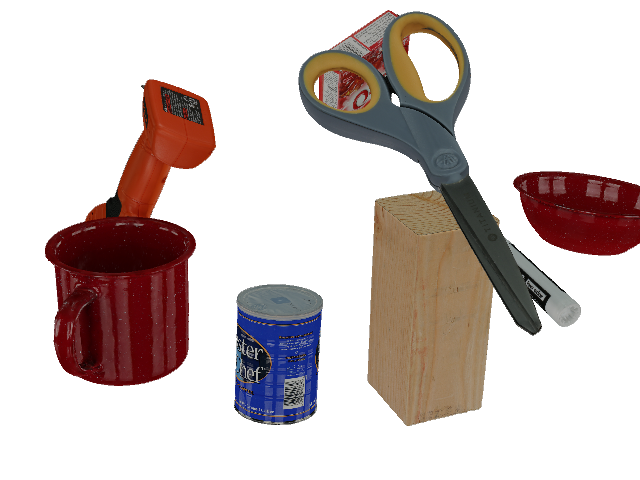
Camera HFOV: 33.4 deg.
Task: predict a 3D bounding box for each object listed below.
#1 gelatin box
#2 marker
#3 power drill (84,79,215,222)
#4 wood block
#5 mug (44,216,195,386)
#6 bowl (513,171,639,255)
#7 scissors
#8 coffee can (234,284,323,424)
[{"bbox_3d":[0.039,-0.146,0.923,0.089,0.073,0.030,-38,62,-26],"label":"gelatin box"},{"bbox_3d":[0.138,0.018,0.744,0.020,0.020,0.121,0,31,-28],"label":"marker"},{"bbox_3d":[-0.149,-0.023,0.875,0.057,0.188,0.184,18,28,-24],"label":"power drill"},{"bbox_3d":[0.107,0.064,1.044,0.090,0.206,0.091,-9,27,-21],"label":"wood block"},{"bbox_3d":[-0.129,0.044,0.669,0.093,0.081,0.117,9,24,16],"label":"mug"},{"bbox_3d":[0.277,-0.025,1.106,0.162,0.055,0.162,5,19,-2],"label":"bowl"},{"bbox_3d":[0.039,-0.036,0.501,0.096,0.201,0.016,-6,-39,4],"label":"scissors"},{"bbox_3d":[-0.051,0.135,1.282,0.103,0.140,0.103,3,18,-1],"label":"coffee can"}]
